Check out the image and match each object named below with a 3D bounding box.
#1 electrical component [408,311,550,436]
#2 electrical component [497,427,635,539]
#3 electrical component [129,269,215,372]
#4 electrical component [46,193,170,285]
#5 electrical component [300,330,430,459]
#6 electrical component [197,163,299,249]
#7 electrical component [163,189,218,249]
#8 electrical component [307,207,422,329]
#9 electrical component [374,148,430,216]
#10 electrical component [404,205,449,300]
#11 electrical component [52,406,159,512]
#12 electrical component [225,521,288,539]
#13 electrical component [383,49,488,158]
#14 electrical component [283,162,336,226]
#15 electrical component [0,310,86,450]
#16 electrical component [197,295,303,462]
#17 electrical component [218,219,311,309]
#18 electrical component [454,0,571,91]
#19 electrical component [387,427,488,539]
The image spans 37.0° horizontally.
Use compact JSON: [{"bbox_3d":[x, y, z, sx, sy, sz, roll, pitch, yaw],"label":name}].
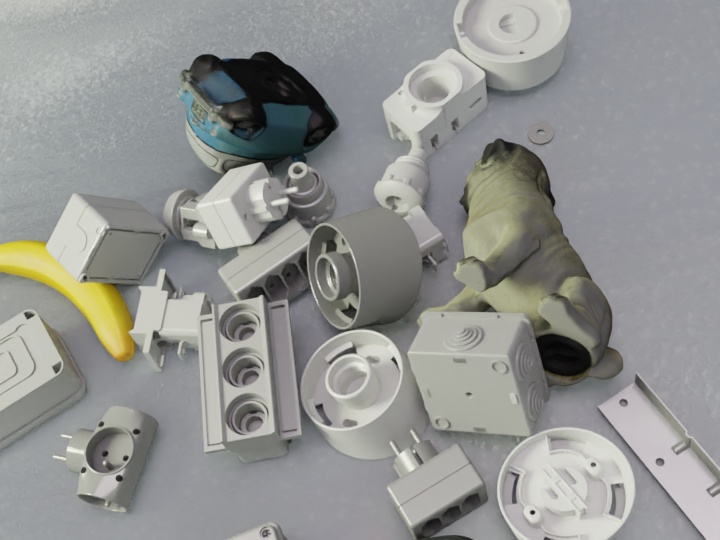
[{"bbox_3d":[0.091,0.081,0.830,0.100,0.099,0.048,0,37,28],"label":"electrical component"},{"bbox_3d":[0.153,0.167,0.801,0.099,0.064,0.099,-5,61,8],"label":"electrical component"},{"bbox_3d":[-0.162,0.045,0.942,0.064,0.042,0.081,2,62,7],"label":"electrical component"},{"bbox_3d":[-0.224,-0.028,0.967,0.061,0.096,0.061,40,108,26],"label":"electrical component"},{"bbox_3d":[0.003,0.100,0.881,0.099,0.064,0.099,-13,54,18],"label":"electrical component"},{"bbox_3d":[-0.089,-0.059,0.939,0.077,0.047,0.065,-9,29,31],"label":"electrical component"},{"bbox_3d":[-0.145,-0.048,0.983,0.055,0.048,0.066,10,28,25],"label":"electrical component"},{"bbox_3d":[0.000,0.000,0.897,0.064,0.099,0.099,-12,56,-28],"label":"electrical component"},{"bbox_3d":[0.044,-0.083,0.973,0.048,0.048,0.062,14,58,17],"label":"electrical component"},{"bbox_3d":[0.039,-0.020,0.940,0.064,0.042,0.081,-31,61,-11],"label":"electrical component"},{"bbox_3d":[-0.216,0.153,0.890,0.079,0.044,0.077,9,63,15],"label":"electrical component"},{"bbox_3d":[-0.092,0.260,0.800,0.109,0.056,0.108,-22,60,-2],"label":"electrical component"},{"bbox_3d":[0.071,-0.156,1.001,0.089,0.055,0.050,-41,62,-12],"label":"electrical component"},{"bbox_3d":[-0.050,-0.073,0.974,0.048,0.062,0.048,-4,61,8],"label":"electrical component"},{"bbox_3d":[-0.304,0.099,0.929,0.113,0.057,0.078,-33,61,-8],"label":"electrical component"},{"bbox_3d":[-0.089,0.092,0.889,0.079,0.063,0.121,-11,60,4],"label":"electrical component"},{"bbox_3d":[-0.084,-0.009,0.954,0.083,0.047,0.075,-35,47,-9],"label":"electrical component"},{"bbox_3d":[0.145,-0.220,1.019,0.108,0.060,0.108,-4,61,8],"label":"electrical component"},{"bbox_3d":[0.051,0.158,0.835,0.066,0.047,0.076,-30,60,-7],"label":"electrical component"}]
